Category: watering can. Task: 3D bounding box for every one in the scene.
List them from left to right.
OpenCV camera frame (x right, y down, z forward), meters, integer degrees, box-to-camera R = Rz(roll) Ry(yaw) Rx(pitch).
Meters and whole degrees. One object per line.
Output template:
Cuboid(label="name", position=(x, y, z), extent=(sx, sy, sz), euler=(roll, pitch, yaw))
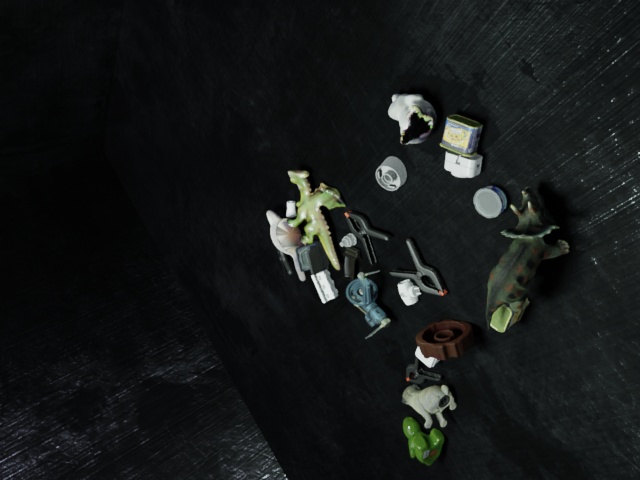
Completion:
Cuboid(label="watering can", position=(-0.124, 0.024, 2.175), extent=(0.346, 0.105, 0.224), euler=(61, 166, -6))

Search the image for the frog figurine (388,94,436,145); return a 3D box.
Cuboid(label="frog figurine", position=(0.266, -0.361, 1.502), extent=(0.163, 0.123, 0.134), euler=(-101, 3, -55))

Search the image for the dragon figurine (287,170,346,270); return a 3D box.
Cuboid(label="dragon figurine", position=(0.006, -0.099, 1.967), extent=(0.412, 0.124, 0.238), euler=(50, 134, 8))
